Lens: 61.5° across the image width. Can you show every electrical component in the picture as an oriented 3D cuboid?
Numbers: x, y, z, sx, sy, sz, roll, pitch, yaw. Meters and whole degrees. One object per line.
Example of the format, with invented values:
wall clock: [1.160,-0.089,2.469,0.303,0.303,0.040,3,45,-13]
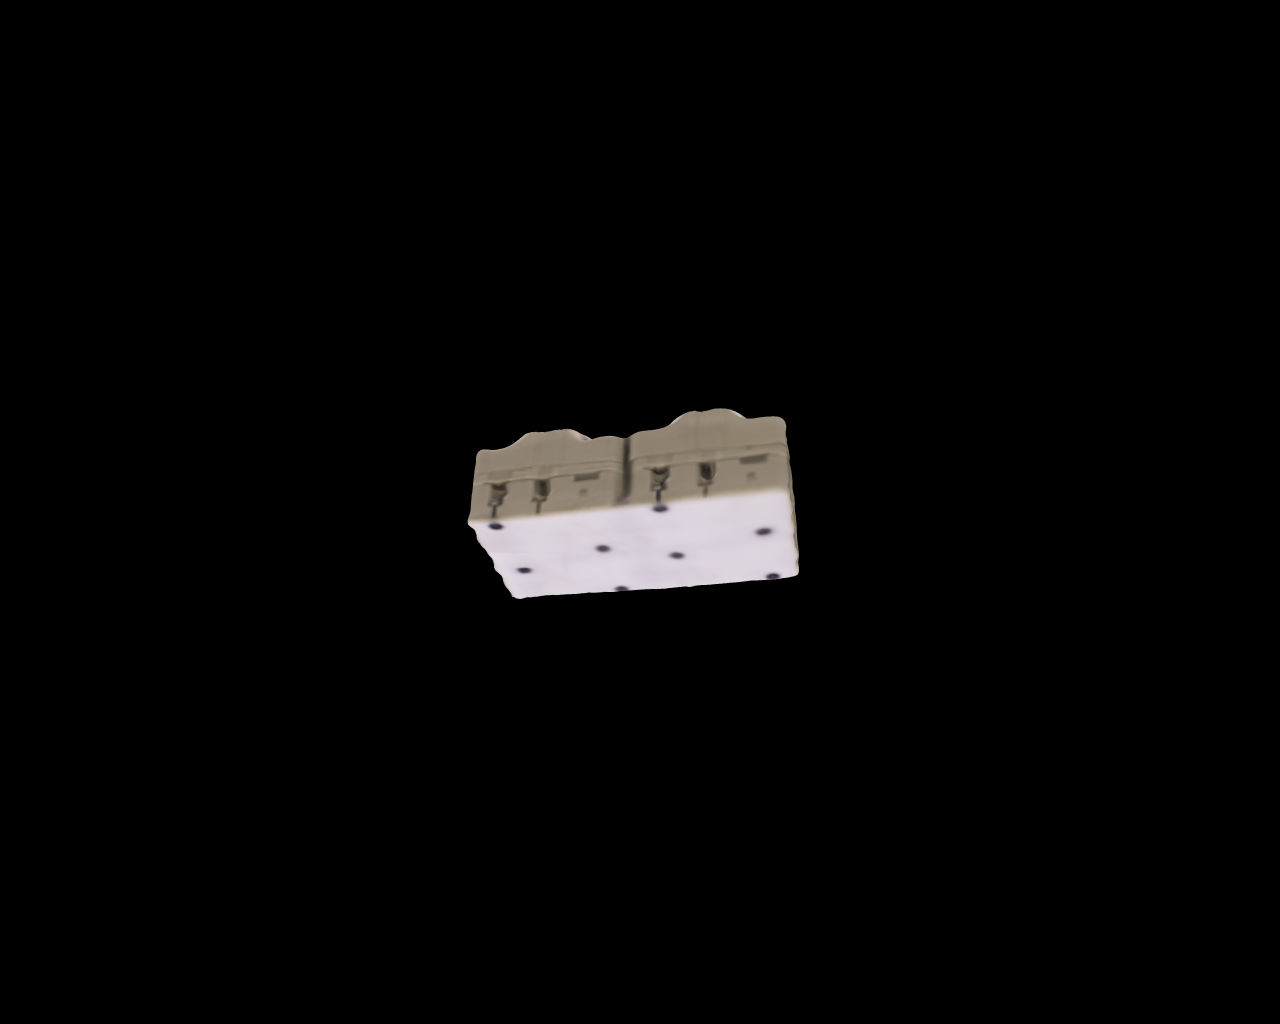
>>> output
electrical component: [0.001,-0.003,0.650,0.186,0.060,0.105,-6,-32,9]
